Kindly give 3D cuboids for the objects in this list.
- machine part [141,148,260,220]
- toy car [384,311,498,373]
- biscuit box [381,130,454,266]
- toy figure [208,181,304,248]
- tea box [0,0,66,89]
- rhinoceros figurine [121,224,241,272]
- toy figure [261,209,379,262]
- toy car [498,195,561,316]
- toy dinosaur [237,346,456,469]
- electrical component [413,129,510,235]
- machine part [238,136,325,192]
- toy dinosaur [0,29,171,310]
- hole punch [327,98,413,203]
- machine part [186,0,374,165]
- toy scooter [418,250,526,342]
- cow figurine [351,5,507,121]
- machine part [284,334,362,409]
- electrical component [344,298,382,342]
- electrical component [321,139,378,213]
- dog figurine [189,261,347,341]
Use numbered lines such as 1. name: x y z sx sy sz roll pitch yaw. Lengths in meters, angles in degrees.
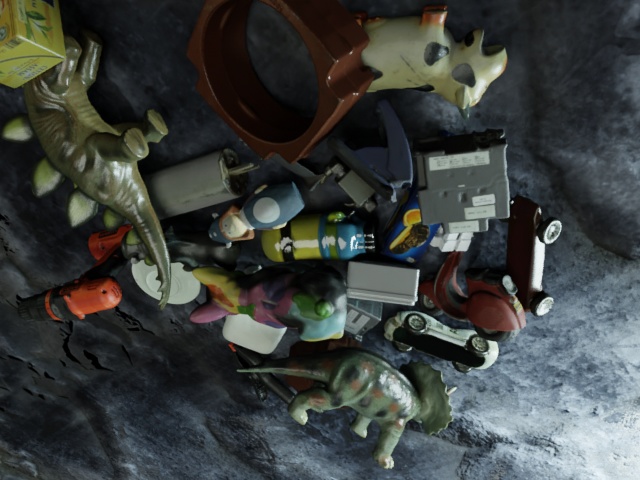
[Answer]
1. machine part: -0.202 -0.082 0.821 0.243 0.079 0.079 -14 122 21
2. toy car: 0.211 0.177 0.945 0.202 0.056 0.073 19 134 -2
3. biscuit box: 0.155 -0.057 0.777 0.063 0.059 0.202 21 127 -3
4. toy figure: -0.100 -0.037 0.794 0.154 0.064 0.057 -25 161 9
5. tea box: -0.377 -0.286 0.652 0.098 0.068 0.169 -17 78 23
6. rhinoceros figurine: -0.220 0.014 0.865 0.190 0.112 0.073 3 86 2
7. toy figure: -0.002 -0.006 0.827 0.180 0.089 0.082 0 88 17
8. toy car: 0.307 0.023 0.794 0.053 0.089 0.201 -23 125 -19
9. toy dinosaur: 0.076 0.252 0.928 0.404 0.131 0.192 33 94 -23
10. electrical component: 0.181 -0.070 0.689 0.115 0.058 0.134 -2 125 16
11. machine part: -0.059 -0.121 0.771 0.139 0.084 0.039 31 100 -22
12. toy dinosaur: -0.314 -0.118 0.757 0.199 0.105 0.471 -28 97 25
13. hole punch: 0.079 -0.113 0.696 0.092 0.142 0.116 -44 93 2
14. machine part: -0.050 -0.210 0.645 0.201 0.087 0.201 47 140 0
15. toy scooter: 0.231 0.072 0.832 0.184 0.075 0.135 18 119 40
16. cow figurine: 0.125 -0.215 0.652 0.195 0.085 0.127 1 124 10
17. machine part: 0.019 0.258 1.042 0.179 0.056 0.179 6 128 7
18. electrical component: 0.071 0.116 0.932 0.075 0.048 0.119 30 128 -12
19. electrical component: 0.051 -0.089 0.788 0.102 0.045 0.078 39 96 -20
20. dog figurine: -0.085 0.090 0.820 0.219 0.192 0.108 1 98 -16
